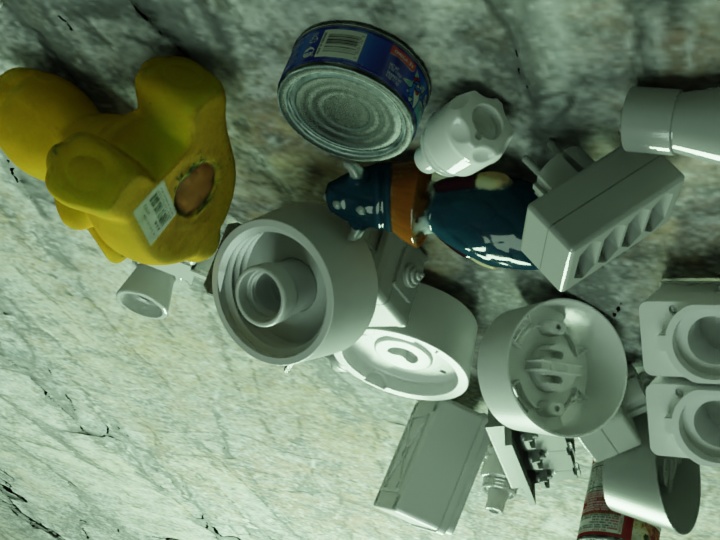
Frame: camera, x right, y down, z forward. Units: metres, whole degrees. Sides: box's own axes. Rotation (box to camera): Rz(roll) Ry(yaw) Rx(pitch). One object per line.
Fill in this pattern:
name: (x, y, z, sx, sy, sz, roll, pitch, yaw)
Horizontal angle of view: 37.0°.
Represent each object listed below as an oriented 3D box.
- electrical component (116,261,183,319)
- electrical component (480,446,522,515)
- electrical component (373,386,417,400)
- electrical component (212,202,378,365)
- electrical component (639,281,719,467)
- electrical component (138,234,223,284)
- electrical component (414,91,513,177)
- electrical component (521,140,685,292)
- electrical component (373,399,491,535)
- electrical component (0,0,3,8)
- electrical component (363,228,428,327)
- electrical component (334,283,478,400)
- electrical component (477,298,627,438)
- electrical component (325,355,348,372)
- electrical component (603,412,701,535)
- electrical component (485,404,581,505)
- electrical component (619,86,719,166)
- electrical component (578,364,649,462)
electrical component: (-0.170, 0.006, 0.887, 0.045, 0.055, 0.045, 15, 151, 8)
electrical component: (0.136, 0.203, 1.034, 0.048, 0.062, 0.048, 15, 151, 8)
electrical component: (0.036, 0.088, 0.921, 0.046, 0.040, 0.040, 8, 150, 28)
electrical component: (-0.049, 0.012, 0.717, 0.108, 0.108, 0.060, 7, -166, 30)
electrical component: (0.273, 0.065, 0.659, 0.186, 0.060, 0.105, -1, 103, 32)
electrical component: (-0.139, -0.028, 0.825, 0.081, 0.042, 0.063, 21, 148, -5)
electrical component: (0.056, -0.074, 0.626, 0.043, 0.043, 0.062, 31, 150, -20)
electrical component: (0.125, -0.045, 0.614, 0.075, 0.083, 0.047, 50, 163, 26)
electrical component: (0.064, 0.172, 0.954, 0.056, 0.108, 0.108, 25, 167, -5)
electrical component: (-0.256, -0.170, 0.629, 0.096, 0.061, 0.061, 24, 151, -8)
electrical component: (0.000, 0.000, 0.767, 0.096, 0.061, 0.061, -3, 144, 34)
electrical component: (0.039, 0.048, 0.828, 0.108, 0.060, 0.108, 15, 151, 9)
electrical component: (0.136, 0.071, 0.775, 0.099, 0.099, 0.064, 37, 153, -29)
electrical component: (-0.001, 0.065, 0.908, 0.035, 0.035, 0.061, 34, 145, -25)
electrical component: (0.234, 0.154, 0.855, 0.064, 0.099, 0.099, 7, 149, 34)
electrical component: (0.147, 0.136, 0.904, 0.063, 0.078, 0.121, -8, 144, 15)
electrical component: (0.169, -0.076, 0.559, 0.065, 0.044, 0.044, 9, 150, 27)
electrical component: (0.198, 0.096, 0.820, 0.077, 0.065, 0.047, -26, 134, 15)
